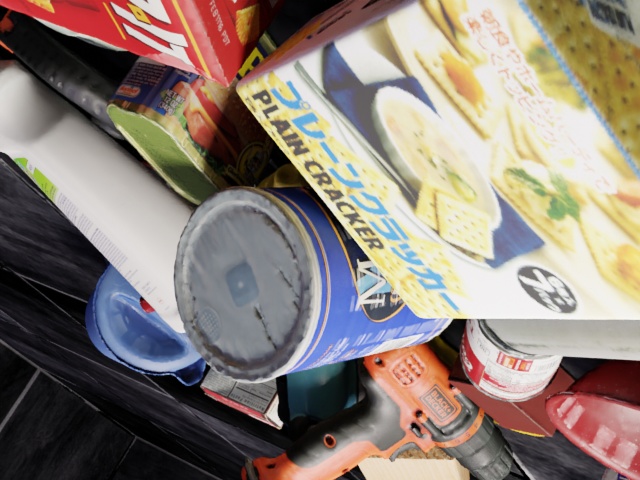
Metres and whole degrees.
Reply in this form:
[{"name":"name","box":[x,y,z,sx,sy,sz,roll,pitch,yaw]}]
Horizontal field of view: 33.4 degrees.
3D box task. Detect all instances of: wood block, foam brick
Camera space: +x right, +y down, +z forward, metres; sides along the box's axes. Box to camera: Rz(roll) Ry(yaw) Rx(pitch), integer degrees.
[{"name":"wood block","box":[0.092,0.192,1.015,0.091,0.090,0.206,-2,154,11]},{"name":"foam brick","box":[0.146,0.106,0.806,0.078,0.051,0.053,41,158,-32]}]

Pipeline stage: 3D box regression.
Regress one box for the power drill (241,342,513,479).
[{"name":"power drill","box":[0.047,0.175,0.847,0.184,0.187,0.057,49,-179,-27]}]

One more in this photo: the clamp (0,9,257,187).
[{"name":"clamp","box":[-0.129,-0.084,0.709,0.210,0.036,0.164,37,-177,-7]}]

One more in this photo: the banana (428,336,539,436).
[{"name":"banana","box":[0.115,0.110,0.886,0.197,0.037,0.070,42,159,-30]}]

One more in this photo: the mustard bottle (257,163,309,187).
[{"name":"mustard bottle","box":[-0.005,0.001,0.749,0.096,0.058,0.191,45,168,25]}]

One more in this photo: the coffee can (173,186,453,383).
[{"name":"coffee can","box":[0.003,0.019,0.605,0.103,0.103,0.140,16,-166,39]}]

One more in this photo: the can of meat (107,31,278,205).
[{"name":"can of meat","box":[-0.062,-0.076,0.599,0.058,0.084,0.102,17,157,38]}]

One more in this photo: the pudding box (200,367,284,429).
[{"name":"pudding box","box":[-0.052,0.118,1.050,0.090,0.113,0.039,18,161,36]}]

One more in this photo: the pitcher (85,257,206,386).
[{"name":"pitcher","box":[-0.192,0.068,1.146,0.145,0.149,0.243,19,168,-15]}]

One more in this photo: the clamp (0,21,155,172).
[{"name":"clamp","box":[-0.193,-0.099,0.817,0.171,0.039,0.120,33,163,-8]}]

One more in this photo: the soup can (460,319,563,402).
[{"name":"soup can","box":[0.127,0.058,0.681,0.068,0.068,0.102,26,161,13]}]

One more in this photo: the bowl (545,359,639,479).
[{"name":"bowl","box":[0.233,0.120,0.698,0.162,0.055,0.162,28,162,10]}]

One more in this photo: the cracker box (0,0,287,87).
[{"name":"cracker box","box":[-0.135,-0.168,0.491,0.214,0.072,0.164,23,161,22]}]

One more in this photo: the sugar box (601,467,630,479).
[{"name":"sugar box","box":[0.284,0.195,0.756,0.048,0.093,0.177,43,159,-32]}]

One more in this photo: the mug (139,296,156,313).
[{"name":"mug","box":[-0.098,0.030,0.901,0.082,0.117,0.093,-14,99,59]}]

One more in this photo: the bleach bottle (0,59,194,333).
[{"name":"bleach bottle","box":[-0.161,-0.044,0.745,0.251,0.068,0.103,44,159,-6]}]
